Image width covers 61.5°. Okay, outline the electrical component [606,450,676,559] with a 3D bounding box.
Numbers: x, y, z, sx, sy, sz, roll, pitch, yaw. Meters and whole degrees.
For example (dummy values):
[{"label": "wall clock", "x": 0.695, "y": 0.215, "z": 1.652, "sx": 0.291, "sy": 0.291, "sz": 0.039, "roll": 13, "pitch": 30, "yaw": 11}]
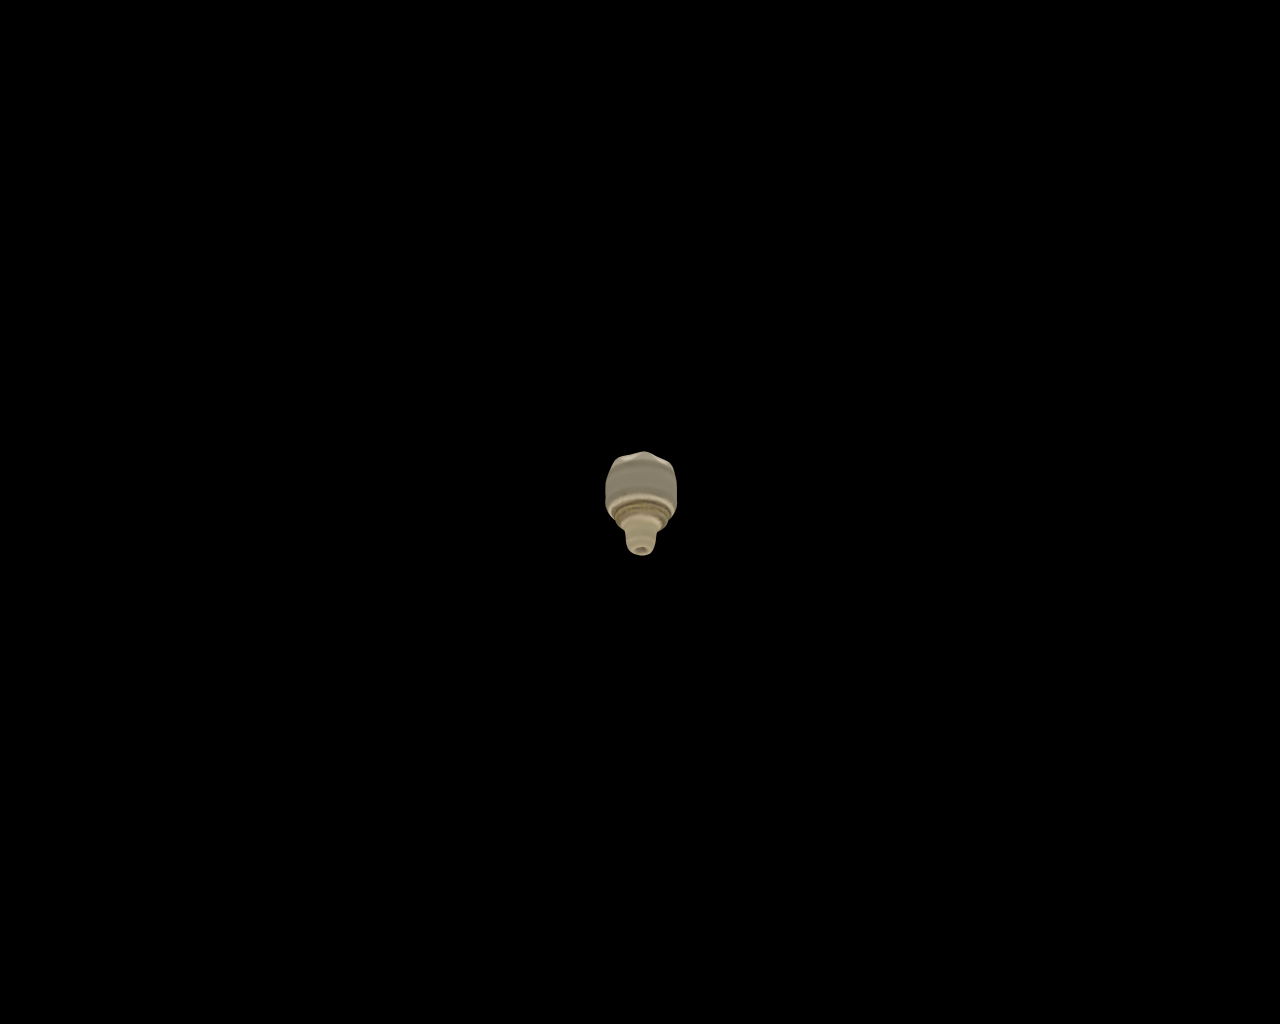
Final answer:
[{"label": "electrical component", "x": 0.001, "y": -0.003, "z": 0.650, "sx": 0.043, "sy": 0.062, "sz": 0.043, "roll": 0, "pitch": -31, "yaw": 0}]
